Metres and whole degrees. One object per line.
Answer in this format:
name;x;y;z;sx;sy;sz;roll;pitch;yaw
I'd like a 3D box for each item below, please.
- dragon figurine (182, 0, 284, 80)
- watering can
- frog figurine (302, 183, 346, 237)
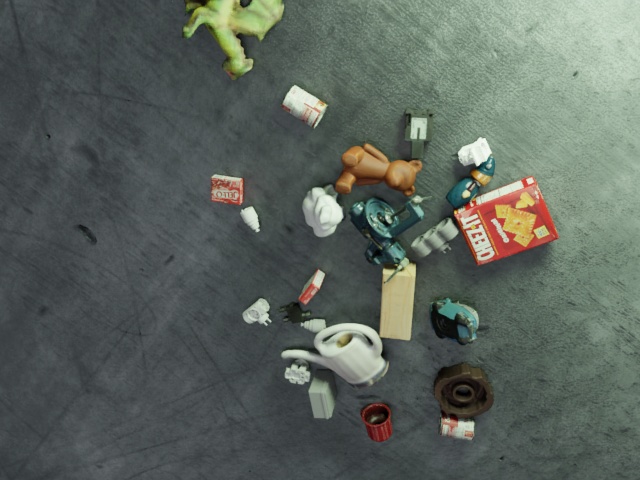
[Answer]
dragon figurine;-0.206;-0.590;1.241;0.242;0.125;0.402;9;118;-11
watering can;0.058;0.358;1.569;0.343;0.106;0.222;-29;110;35
frog figurine;0.004;-0.069;1.364;0.123;0.162;0.135;5;115;11
